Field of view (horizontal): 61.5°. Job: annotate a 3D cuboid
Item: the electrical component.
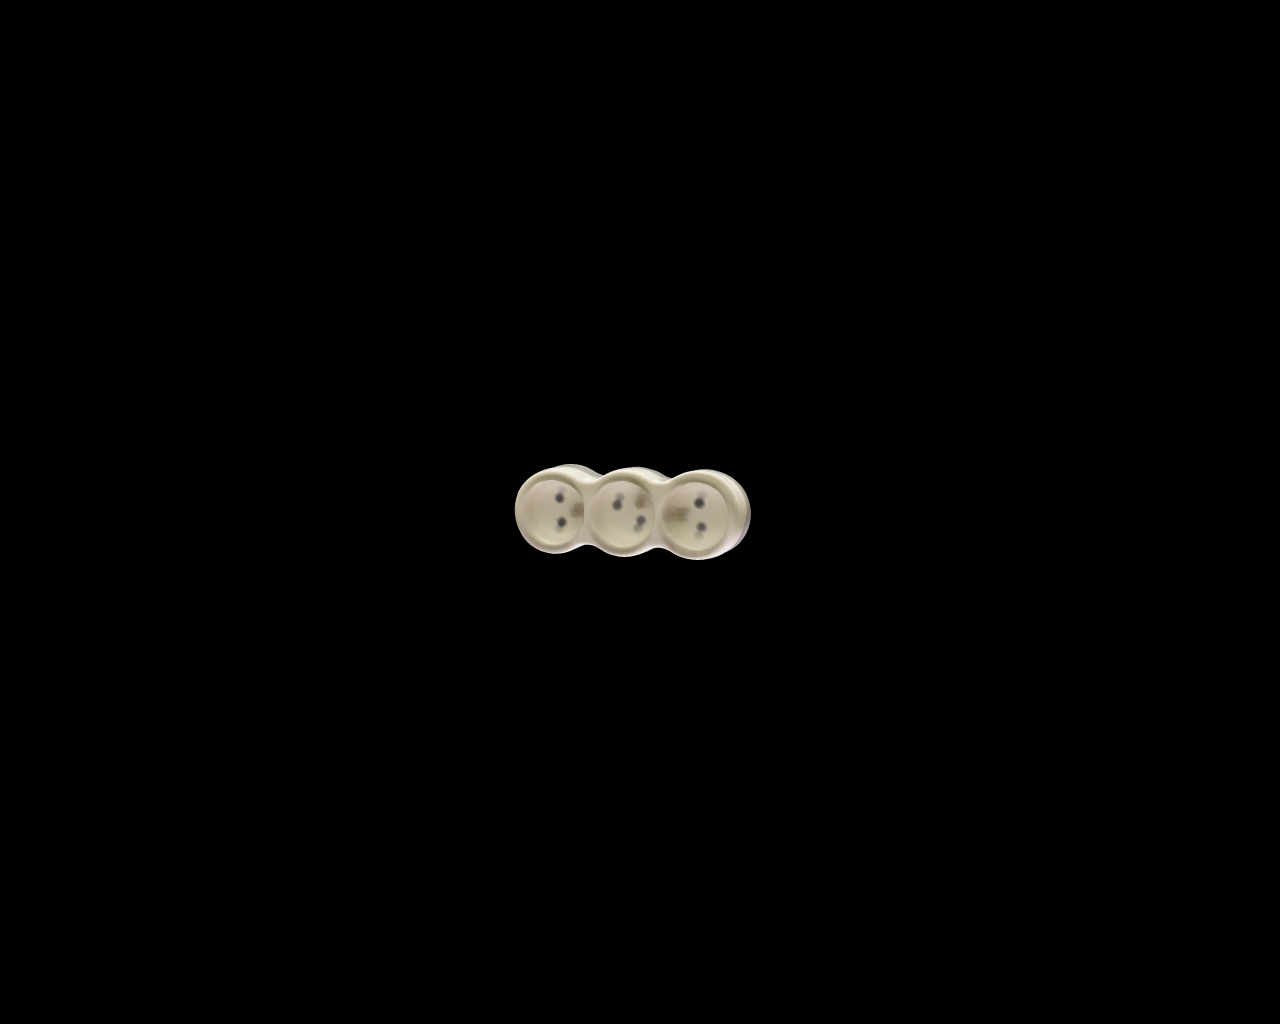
[{"bbox_3d":[0.001,-0.003,0.650,0.138,0.052,0.074,2,8,18],"label":"electrical component"}]
